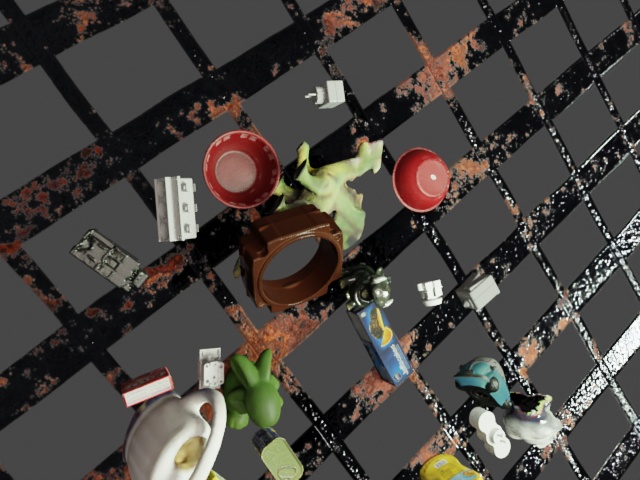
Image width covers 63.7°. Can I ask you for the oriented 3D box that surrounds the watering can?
[{"bbox_3d":[-0.288,0.413,0.909,0.102,0.225,0.351,39,75,-37],"label":"watering can"}]

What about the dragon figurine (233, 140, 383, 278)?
[{"bbox_3d":[0.003,-0.056,1.119,0.240,0.123,0.410,31,90,-27],"label":"dragon figurine"}]

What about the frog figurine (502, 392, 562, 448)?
[{"bbox_3d":[0.548,0.484,1.327,0.137,0.124,0.157,-14,106,10],"label":"frog figurine"}]
